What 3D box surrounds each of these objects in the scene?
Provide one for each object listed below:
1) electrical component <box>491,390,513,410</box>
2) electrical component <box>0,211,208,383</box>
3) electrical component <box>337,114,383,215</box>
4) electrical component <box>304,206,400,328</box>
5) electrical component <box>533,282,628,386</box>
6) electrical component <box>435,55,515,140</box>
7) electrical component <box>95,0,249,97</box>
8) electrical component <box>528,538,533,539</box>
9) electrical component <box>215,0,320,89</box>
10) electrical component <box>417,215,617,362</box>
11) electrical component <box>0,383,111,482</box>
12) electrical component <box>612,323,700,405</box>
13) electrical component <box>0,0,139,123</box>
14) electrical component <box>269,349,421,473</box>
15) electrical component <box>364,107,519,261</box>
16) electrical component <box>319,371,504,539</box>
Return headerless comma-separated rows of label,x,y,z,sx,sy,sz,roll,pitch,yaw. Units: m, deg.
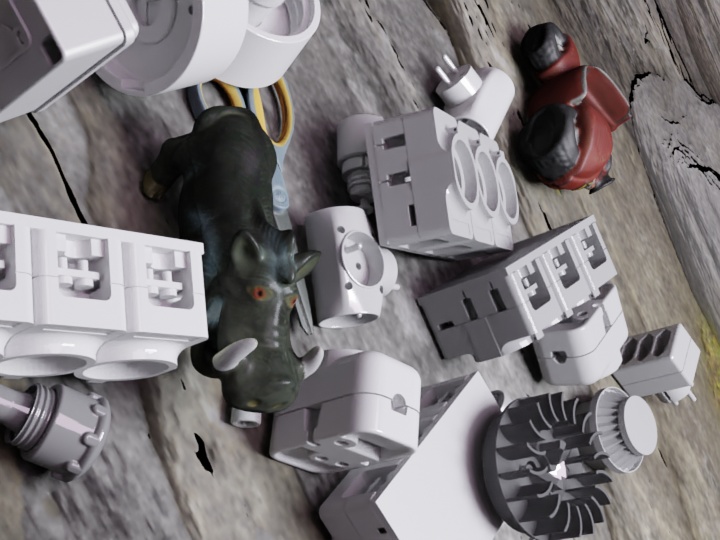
electrical component,0.118,0.125,0.841,0.065,0.044,0.044,43,47,-20
electrical component,-0.164,0.019,0.547,0.150,0.089,0.061,9,68,-45
electrical component,0.003,-0.079,0.802,0.040,0.040,0.078,19,61,-41
electrical component,0.000,0.000,0.763,0.079,0.044,0.077,7,69,-45
electrical component,0.190,0.058,0.925,0.095,0.054,0.059,-40,117,-49
electrical component,0.091,-0.148,0.921,0.079,0.044,0.077,48,45,-22
electrical component,-0.118,-0.163,0.661,0.060,0.108,0.108,-20,89,-55
electrical component,0.109,0.258,0.757,0.078,0.063,0.121,58,42,-12
electrical component,-0.077,-0.185,0.731,0.108,0.060,0.108,22,51,-30
electrical component,0.130,0.016,0.860,0.150,0.089,0.061,-27,94,-49
electrical component,-0.164,0.078,0.557,0.062,0.048,0.048,30,54,-27
electrical component,0.288,0.099,1.011,0.076,0.066,0.047,50,45,-20
electrical component,-0.188,-0.146,0.575,0.056,0.109,0.108,-34,100,-46
electrical component,-0.009,0.087,0.678,0.054,0.095,0.059,28,55,-37
electrical component,0.067,-0.060,0.806,0.150,0.062,0.089,9,72,-65
electrical component,0.047,0.151,0.737,0.089,0.062,0.150,59,42,-11
